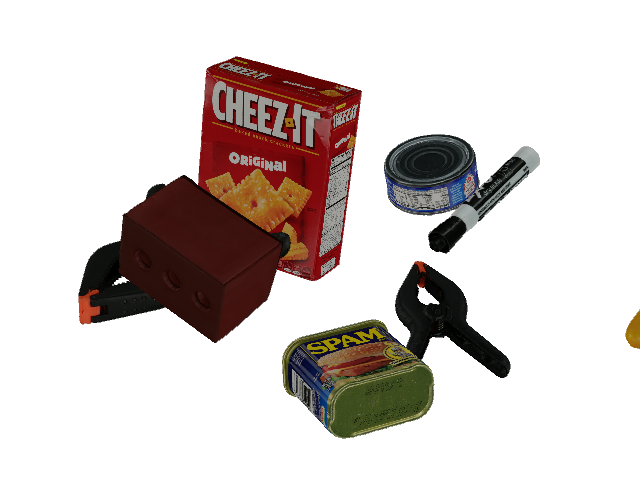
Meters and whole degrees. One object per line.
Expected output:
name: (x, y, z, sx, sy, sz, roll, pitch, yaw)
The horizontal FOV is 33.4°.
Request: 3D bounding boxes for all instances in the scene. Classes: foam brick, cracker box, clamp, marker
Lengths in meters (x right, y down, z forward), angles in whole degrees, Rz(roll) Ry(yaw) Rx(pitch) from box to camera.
foam brick: (-0.070, 0.010, 0.619, 0.078, 0.053, 0.051, 33, 46, 18)
cracker box: (-0.052, -0.078, 1.188, 0.164, 0.214, 0.072, 19, 29, 23)
clamp: (-0.152, 0.012, 0.980, 0.165, 0.036, 0.209, 25, 38, 31)
clamp: (0.137, 0.091, 1.158, 0.120, 0.171, 0.039, 4, -44, -6)
marker: (0.118, -0.029, 0.774, 0.121, 0.020, 0.020, -41, 23, -30)

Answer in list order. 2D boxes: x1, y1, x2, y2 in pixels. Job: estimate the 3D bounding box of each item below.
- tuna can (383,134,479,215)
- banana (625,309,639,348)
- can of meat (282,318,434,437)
tuna can: (0.102, -0.062, 0.982, 0.086, 0.034, 0.086, -9, 37, 6)
banana: (0.305, 0.042, 0.738, 0.198, 0.037, 0.069, -3, 33, 2)
can of meat: (0.032, 0.114, 0.881, 0.102, 0.057, 0.084, -12, 25, -24)
